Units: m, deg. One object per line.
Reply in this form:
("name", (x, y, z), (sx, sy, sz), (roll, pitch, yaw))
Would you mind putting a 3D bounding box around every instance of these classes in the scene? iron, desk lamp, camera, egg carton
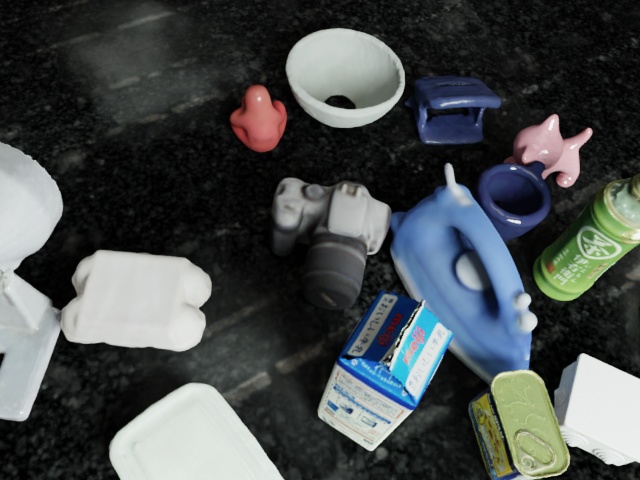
("iron", (0.180, 0.042, 0.645), (0.119, 0.141, 0.258), (-20, 64, -17))
("desk lamp", (-0.318, 0.042, 0.541), (0.118, 0.213, 0.203), (7, 59, -3))
("camera", (0.006, 0.002, 0.669), (0.143, 0.101, 0.137), (12, 59, 0))
("egg carton", (-0.197, 0.067, 0.625), (0.150, 0.069, 0.107), (5, 60, -4))

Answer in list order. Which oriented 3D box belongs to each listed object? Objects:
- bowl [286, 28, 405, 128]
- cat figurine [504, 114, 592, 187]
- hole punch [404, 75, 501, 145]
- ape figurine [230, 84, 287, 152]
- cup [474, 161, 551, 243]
("bowl", (0.032, -0.217, 0.815), (0.167, 0.075, 0.167), (3, 60, -5))
("cat figurine", (0.305, -0.121, 0.768), (0.128, 0.118, 0.067), (-14, 63, -14))
("hole punch", (0.186, -0.199, 0.814), (0.109, 0.091, 0.101), (-4, 61, -9))
("ape figurine", (-0.081, -0.169, 0.763), (0.078, 0.092, 0.076), (-2, 60, -8))
("cup", (0.238, -0.044, 0.729), (0.091, 0.095, 0.118), (38, 63, 15))
